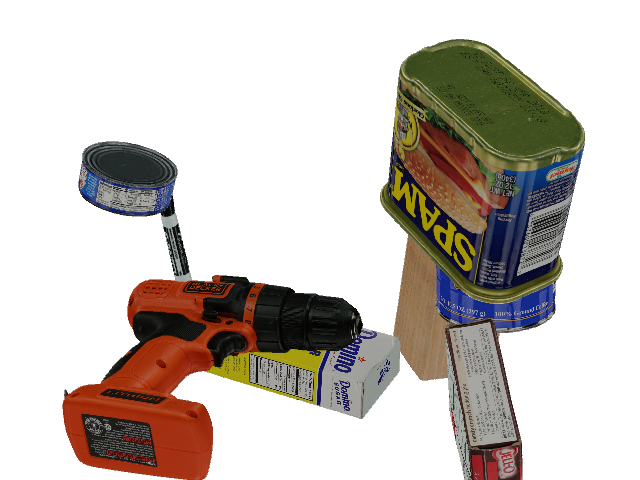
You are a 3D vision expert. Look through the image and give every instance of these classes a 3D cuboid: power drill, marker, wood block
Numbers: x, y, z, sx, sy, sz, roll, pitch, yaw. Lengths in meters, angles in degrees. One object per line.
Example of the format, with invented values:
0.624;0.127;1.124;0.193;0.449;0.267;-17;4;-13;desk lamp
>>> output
-0.078;0.089;0.750;0.185;0.057;0.187;2;26;19;power drill
-0.165;-0.003;1.198;0.020;0.121;0.020;-7;31;4;marker
0.146;0.039;1.157;0.090;0.206;0.090;-4;29;-18;wood block

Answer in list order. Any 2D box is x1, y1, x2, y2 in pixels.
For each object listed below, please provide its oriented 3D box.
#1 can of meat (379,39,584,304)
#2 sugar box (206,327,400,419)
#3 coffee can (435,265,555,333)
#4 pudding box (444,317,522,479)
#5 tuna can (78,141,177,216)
0.075;-0.035;0.508;0.057;0.084;0.102;-20;47;-23;can of meat
-0.023;0.104;0.988;0.176;0.048;0.093;10;26;23;sugar box
0.146;-0.008;0.889;0.103;0.140;0.103;-3;23;1;coffee can
0.112;0.124;0.730;0.039;0.090;0.113;-8;41;1;pudding box
-0.174;-0.056;0.963;0.086;0.034;0.086;13;27;-7;tuna can
